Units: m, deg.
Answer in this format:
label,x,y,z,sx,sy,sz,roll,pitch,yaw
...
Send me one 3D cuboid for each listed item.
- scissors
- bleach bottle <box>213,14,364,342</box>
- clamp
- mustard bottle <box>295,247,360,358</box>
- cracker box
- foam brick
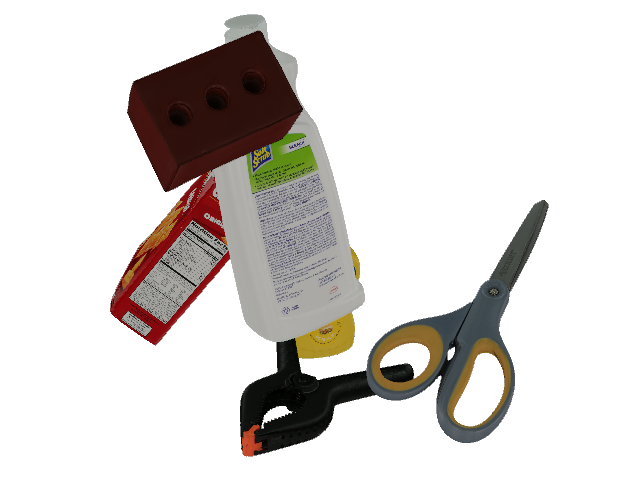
label,x,y,z,sx,sy,sz,roll,pitch,yaw
scissors,0.087,0.038,0.667,0.096,0.016,0.201,7,46,10
bleach bottle,-0.031,-0.050,0.817,0.102,0.251,0.068,-24,32,-26
clamp,-0.008,0.156,1.085,0.165,0.036,0.209,14,29,19
mustard bottle,0.002,0.053,1.345,0.096,0.192,0.058,-5,26,-20
cracker box,-0.130,-0.014,1.153,0.072,0.214,0.164,36,24,-12
foam brick,-0.059,-0.070,0.582,0.078,0.053,0.051,-27,-4,-17
